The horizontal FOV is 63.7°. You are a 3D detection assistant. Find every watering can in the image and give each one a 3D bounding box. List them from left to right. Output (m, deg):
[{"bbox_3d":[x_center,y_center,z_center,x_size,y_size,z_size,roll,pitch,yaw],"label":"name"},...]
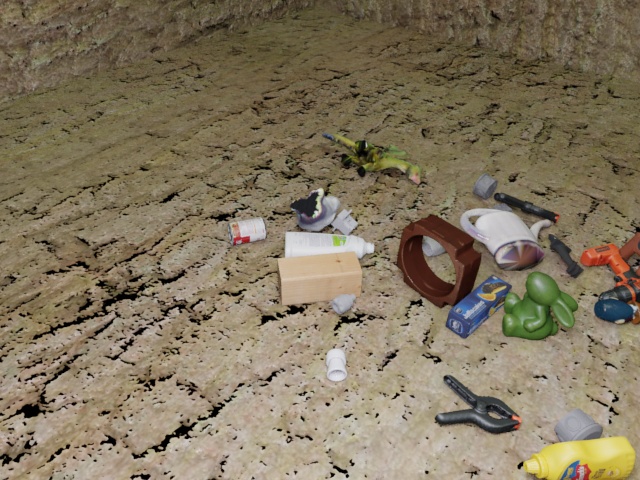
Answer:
[{"bbox_3d":[0.575,-0.012,1.495,0.347,0.101,0.230,5,40,-18],"label":"watering can"}]

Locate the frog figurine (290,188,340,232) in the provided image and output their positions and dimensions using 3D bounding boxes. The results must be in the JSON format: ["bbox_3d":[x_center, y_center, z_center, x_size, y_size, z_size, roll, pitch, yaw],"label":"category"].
[{"bbox_3d":[0.005,-0.078,1.553,0.136,0.158,0.125,-44,58,10],"label":"frog figurine"}]

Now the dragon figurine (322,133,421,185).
[{"bbox_3d":[0.213,-0.317,1.903,0.244,0.120,0.417,-6,37,-39],"label":"dragon figurine"}]
